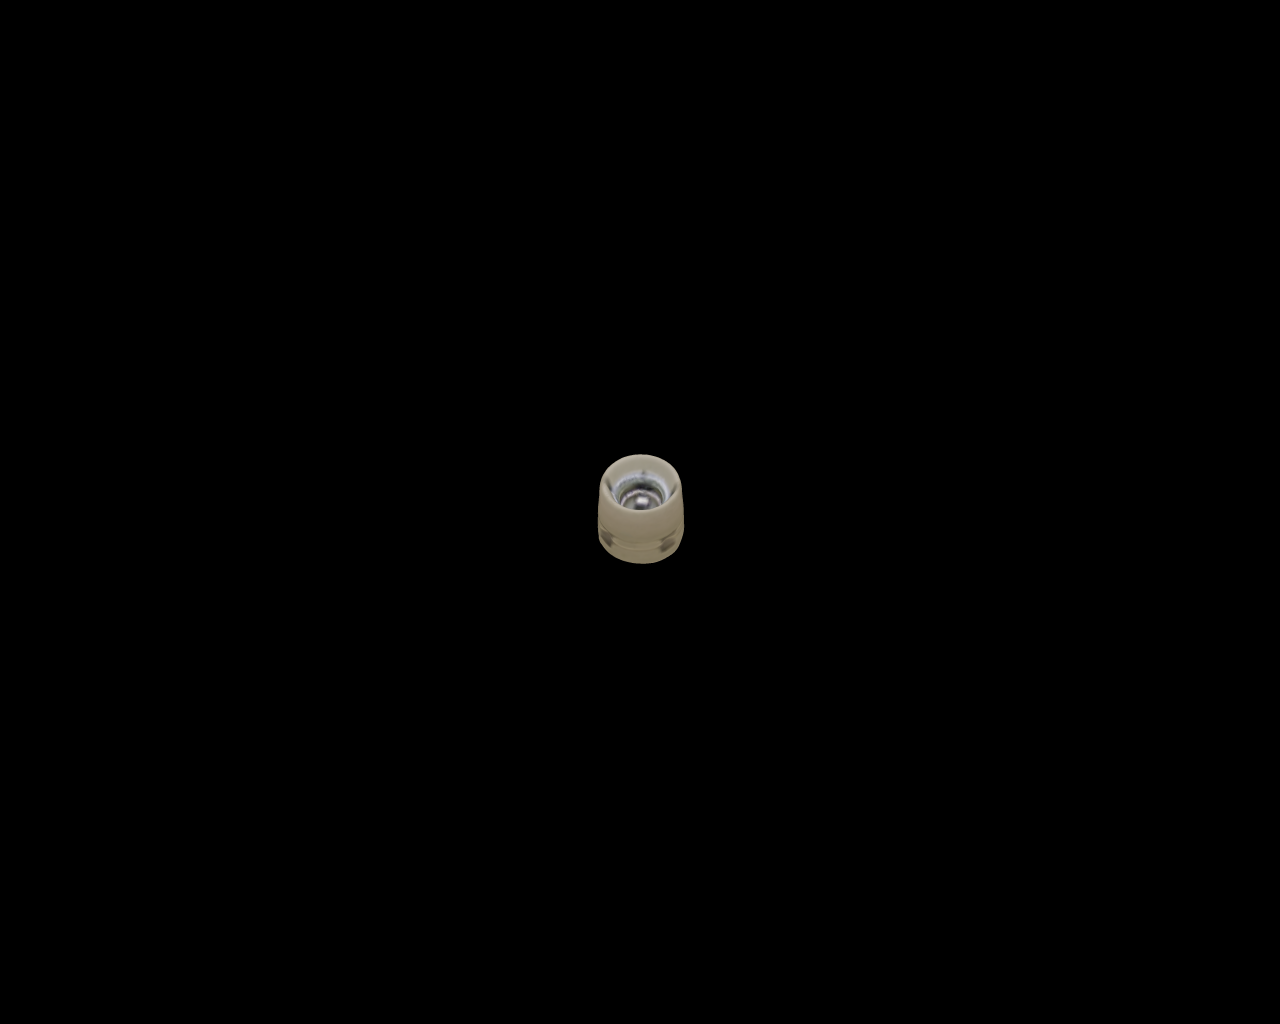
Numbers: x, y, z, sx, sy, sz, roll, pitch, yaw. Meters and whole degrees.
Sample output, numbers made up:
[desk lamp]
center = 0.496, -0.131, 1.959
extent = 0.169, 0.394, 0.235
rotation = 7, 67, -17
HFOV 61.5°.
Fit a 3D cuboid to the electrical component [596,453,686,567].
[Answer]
[electrical component]
center = 0.001, -0.003, 0.650
extent = 0.055, 0.055, 0.047
rotation = 0, -41, 0
